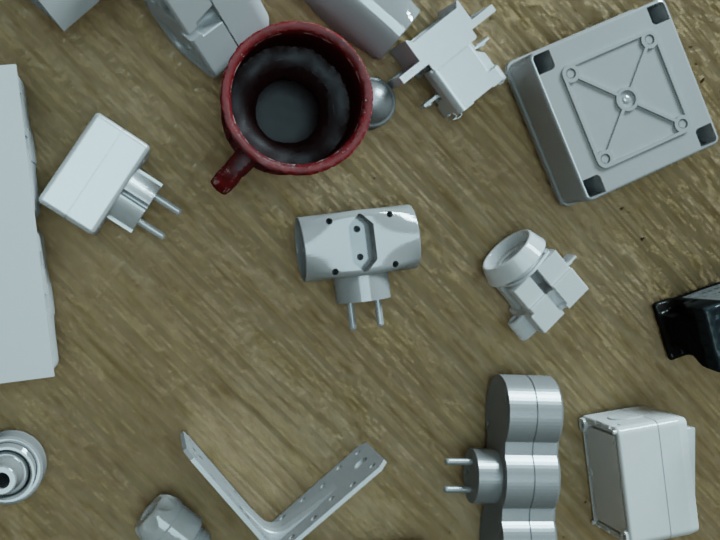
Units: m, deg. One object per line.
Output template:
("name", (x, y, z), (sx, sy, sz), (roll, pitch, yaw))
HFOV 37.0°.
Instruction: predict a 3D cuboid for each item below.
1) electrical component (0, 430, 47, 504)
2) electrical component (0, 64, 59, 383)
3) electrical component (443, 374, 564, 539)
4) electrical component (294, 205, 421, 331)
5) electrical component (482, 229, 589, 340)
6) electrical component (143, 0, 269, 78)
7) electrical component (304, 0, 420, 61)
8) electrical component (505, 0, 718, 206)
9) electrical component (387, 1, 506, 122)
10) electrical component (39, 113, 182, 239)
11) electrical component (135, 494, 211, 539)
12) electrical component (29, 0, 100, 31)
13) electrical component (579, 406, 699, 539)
("electrical component", (-0.218, 0.123, 0.663), (0.043, 0.062, 0.043), (0, 91, -11))
("electrical component", (-0.249, -0.023, 0.655), (0.105, 0.060, 0.186), (-7, 92, -11))
("electrical component", (0.093, 0.140, 0.731), (0.074, 0.052, 0.138), (3, 90, -11))
("electrical component", (0.000, 0.000, 0.715), (0.077, 0.043, 0.079), (-7, 92, -11))
("electrical component", (0.117, 0.006, 0.738), (0.066, 0.048, 0.055), (-44, 106, -8))
("electrical component", (-0.099, -0.174, 0.666), (0.059, 0.095, 0.054), (-44, 58, -8))
("electrical component", (0.008, -0.194, 0.714), (0.077, 0.043, 0.079), (39, 83, -9))
("electrical component", (0.172, -0.114, 0.741), (0.109, 0.056, 0.108), (-24, 96, -10))
("electrical component", (0.061, -0.139, 0.726), (0.081, 0.042, 0.063), (-40, 102, -8))
("electrical component", (-0.151, -0.049, 0.682), (0.077, 0.047, 0.065), (33, 84, -10))
("electrical component", (-0.114, 0.175, 0.699), (0.061, 0.035, 0.035), (42, 83, -12))
("electrical component", (-0.150, -0.251, 0.644), (0.186, 0.060, 0.105), (-44, 141, -8))
("electrical component", (0.197, 0.147, 0.747), (0.061, 0.062, 0.096), (-8, 92, -11))
